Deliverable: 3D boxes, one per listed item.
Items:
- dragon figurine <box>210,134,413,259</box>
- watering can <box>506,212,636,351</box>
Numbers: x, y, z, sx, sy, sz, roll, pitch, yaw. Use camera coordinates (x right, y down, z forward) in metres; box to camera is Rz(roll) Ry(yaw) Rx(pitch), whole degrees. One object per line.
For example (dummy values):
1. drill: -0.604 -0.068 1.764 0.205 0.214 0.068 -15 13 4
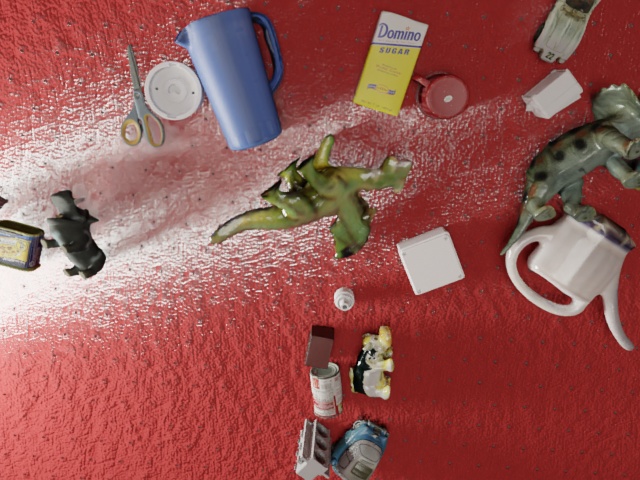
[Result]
1. dragon figurine: 0.003 -0.052 1.039 0.407 0.124 0.240 -38 109 12
2. watering can: 0.551 0.068 1.051 0.347 0.105 0.222 31 103 -6
